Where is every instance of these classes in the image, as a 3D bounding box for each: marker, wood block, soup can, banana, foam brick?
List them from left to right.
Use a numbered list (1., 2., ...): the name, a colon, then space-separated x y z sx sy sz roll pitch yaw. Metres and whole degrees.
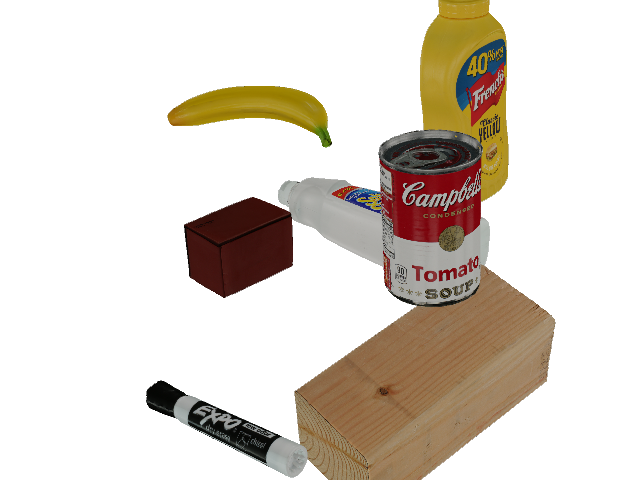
1. marker: -0.059 0.108 0.627 0.121 0.020 0.020 17 10 37
2. foam brick: -0.068 0.004 0.903 0.078 0.051 0.053 -24 34 -34
3. banana: -0.073 -0.148 1.203 0.198 0.037 0.069 8 42 17
4. wood block: 0.088 0.120 0.884 0.205 0.090 0.091 -32 51 -24
5. soup can: 0.074 -0.015 0.718 0.068 0.102 0.068 -3 27 1

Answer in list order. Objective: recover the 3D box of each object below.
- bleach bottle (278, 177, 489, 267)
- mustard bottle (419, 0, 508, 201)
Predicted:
1. bleach bottle: 0.049 -0.019 1.125 0.251 0.068 0.102 20 27 38
2. mustard bottle: 0.121 -0.129 0.896 0.058 0.192 0.096 17 33 38
